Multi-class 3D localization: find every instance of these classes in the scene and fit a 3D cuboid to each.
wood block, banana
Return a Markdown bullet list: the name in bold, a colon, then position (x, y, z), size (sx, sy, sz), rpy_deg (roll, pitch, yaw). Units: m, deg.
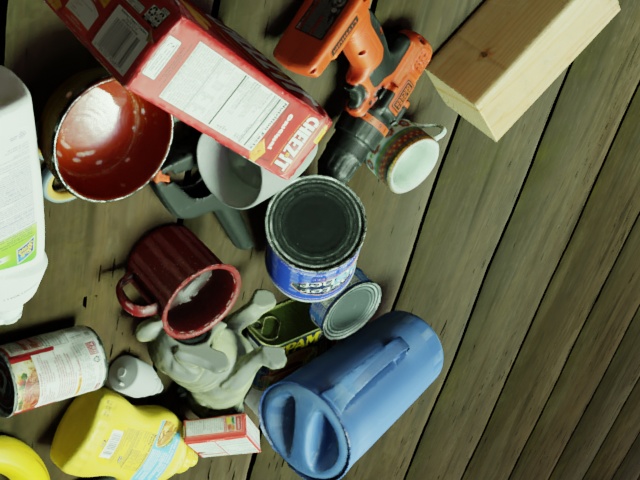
- **wood block**: position (0.227, -0.227, 1.198), size (0.206, 0.091, 0.090), rpy_deg (-47, 147, 0)
- **banana**: position (-0.326, 0.254, 1.139), size (0.069, 0.037, 0.198), rpy_deg (-22, 143, -3)

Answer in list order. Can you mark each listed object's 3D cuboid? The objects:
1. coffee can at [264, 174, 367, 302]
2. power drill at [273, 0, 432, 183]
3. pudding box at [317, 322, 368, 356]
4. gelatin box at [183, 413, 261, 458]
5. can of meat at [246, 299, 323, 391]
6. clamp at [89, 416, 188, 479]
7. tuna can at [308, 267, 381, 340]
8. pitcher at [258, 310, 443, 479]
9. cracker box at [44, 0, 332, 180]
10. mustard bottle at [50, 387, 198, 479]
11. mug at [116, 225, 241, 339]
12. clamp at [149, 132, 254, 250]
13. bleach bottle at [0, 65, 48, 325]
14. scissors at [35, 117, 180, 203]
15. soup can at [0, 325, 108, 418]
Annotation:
- **coffee can**: position (-0.007, 0.001, 1.122), size (0.102, 0.103, 0.140), rpy_deg (-39, 170, -12)
- **power drill**: position (0.026, -0.159, 1.055), size (0.184, 0.057, 0.187), rpy_deg (-59, 150, -5)
- **pudding box**: position (0.018, 0.144, 1.406), size (0.089, 0.039, 0.113), rpy_deg (-28, 143, -28)
- **gelatin box**: position (-0.112, 0.226, 1.234), size (0.073, 0.030, 0.089), rpy_deg (-7, 157, 6)
- **can of meat**: position (-0.046, 0.127, 1.298), size (0.101, 0.057, 0.084), rpy_deg (-21, 140, -35)
- **clamp**: position (-0.216, 0.288, 1.293), size (0.171, 0.039, 0.120), rpy_deg (-35, 144, -17)
- **tuna can**: position (0.029, 0.074, 1.249), size (0.086, 0.034, 0.086), rpy_deg (-29, 144, -24)
- **pitcher**: position (0.053, 0.175, 1.301), size (0.242, 0.149, 0.145), rpy_deg (-32, 118, -46)
- **cracker box**: position (-0.106, -0.148, 0.834), size (0.072, 0.164, 0.213), rpy_deg (-50, 147, 9)
- **mustard bottle**: position (-0.205, 0.229, 1.200), size (0.191, 0.058, 0.096), rpy_deg (30, 86, -49)
- **mug**: position (-0.149, 0.042, 1.065), size (0.117, 0.082, 0.093), rpy_deg (-23, 141, -33)
- **clamp**: position (-0.090, -0.070, 1.054), size (0.165, 0.036, 0.209), rpy_deg (-56, 150, 12)
- **bleach bottle**: position (-0.277, -0.018, 0.873), size (0.102, 0.068, 0.251), rpy_deg (-25, 144, -30)
- **scissors**: position (-0.174, -0.083, 0.961), size (0.201, 0.016, 0.096), rpy_deg (-9, 129, -42)
- **soup can**: position (-0.266, 0.125, 1.035), size (0.102, 0.069, 0.069), rpy_deg (-14, 135, -41)
